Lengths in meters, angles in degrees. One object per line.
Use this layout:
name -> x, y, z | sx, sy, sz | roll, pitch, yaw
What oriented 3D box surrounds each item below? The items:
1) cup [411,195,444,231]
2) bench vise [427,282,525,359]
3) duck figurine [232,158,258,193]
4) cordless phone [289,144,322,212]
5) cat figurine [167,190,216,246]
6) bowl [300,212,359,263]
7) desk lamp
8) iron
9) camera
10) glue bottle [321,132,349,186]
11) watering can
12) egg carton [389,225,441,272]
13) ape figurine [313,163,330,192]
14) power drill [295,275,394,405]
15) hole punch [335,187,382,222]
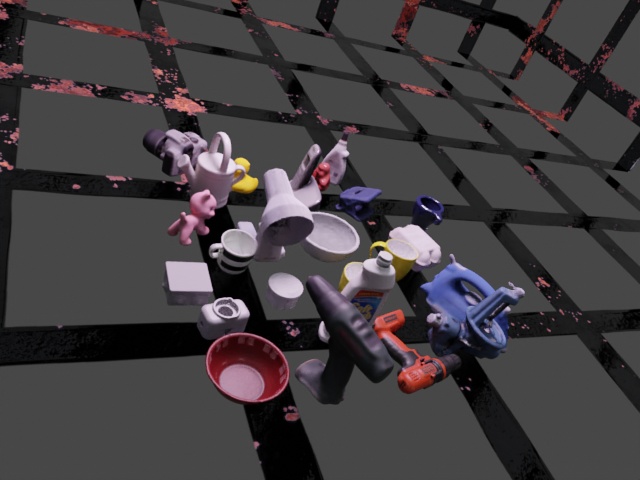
cup -> 0.322, -0.065, 1.728 | 0.092, 0.095, 0.117 | 1, 40, -29
bench vise -> 0.358, 0.189, 1.300 | 0.208, 0.219, 0.121 | 0, 41, -30
duck figurine -> -0.218, -0.184, 1.586 | 0.104, 0.086, 0.077 | 20, 35, -4
cordless phone -> -0.035, -0.159, 1.569 | 0.094, 0.185, 0.147 | 4, 39, -24
cat figurine -> -0.294, -0.065, 1.357 | 0.067, 0.117, 0.128 | 32, 36, 13
bowl -> 0.014, 0.005, 1.476 | 0.168, 0.074, 0.167 | 15, 35, -11
desk lamp -> -0.110, -0.046, 1.352 | 0.118, 0.213, 0.202 | 1, 40, -28
iron -> 0.388, 0.154, 1.432 | 0.257, 0.141, 0.119 | 38, 37, 21
camera -> -0.402, -0.261, 1.571 | 0.136, 0.101, 0.143 | 32, 36, 12
glue bottle -> 0.054, -0.256, 1.760 | 0.078, 0.173, 0.037 | 30, 35, 10
watering can -> -0.272, -0.182, 1.458 | 0.100, 0.194, 0.173 | 40, 38, 23
egg carton -> 0.266, 0.021, 1.603 | 0.107, 0.069, 0.150 | -13, 48, -40
ape figurine -> 0.002, -0.192, 1.717 | 0.076, 0.092, 0.077 | 4, 39, -25
power drill -> 0.028, 0.207, 1.098 | 0.229, 0.208, 0.076 | 40, 38, 23
hole punch -> 0.114, -0.121, 1.687 | 0.101, 0.091, 0.109 | 34, 36, 16
